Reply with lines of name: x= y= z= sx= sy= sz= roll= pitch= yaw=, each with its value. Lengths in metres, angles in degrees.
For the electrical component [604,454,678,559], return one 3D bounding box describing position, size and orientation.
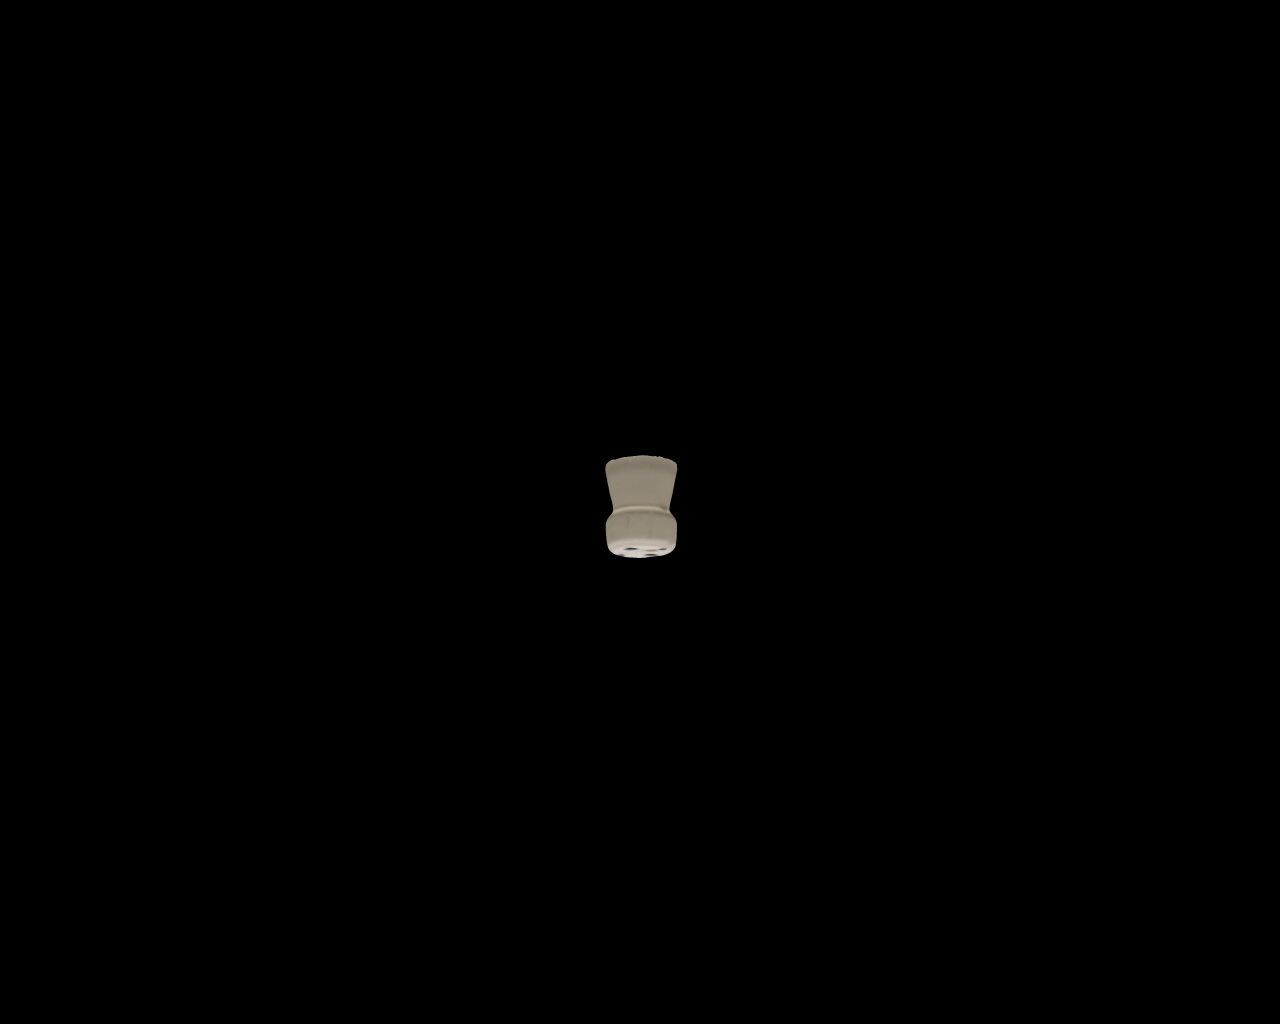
electrical component: x=0.001 y=-0.003 z=0.650 sx=0.045 sy=0.055 sz=0.045 roll=0 pitch=-14 yaw=0
